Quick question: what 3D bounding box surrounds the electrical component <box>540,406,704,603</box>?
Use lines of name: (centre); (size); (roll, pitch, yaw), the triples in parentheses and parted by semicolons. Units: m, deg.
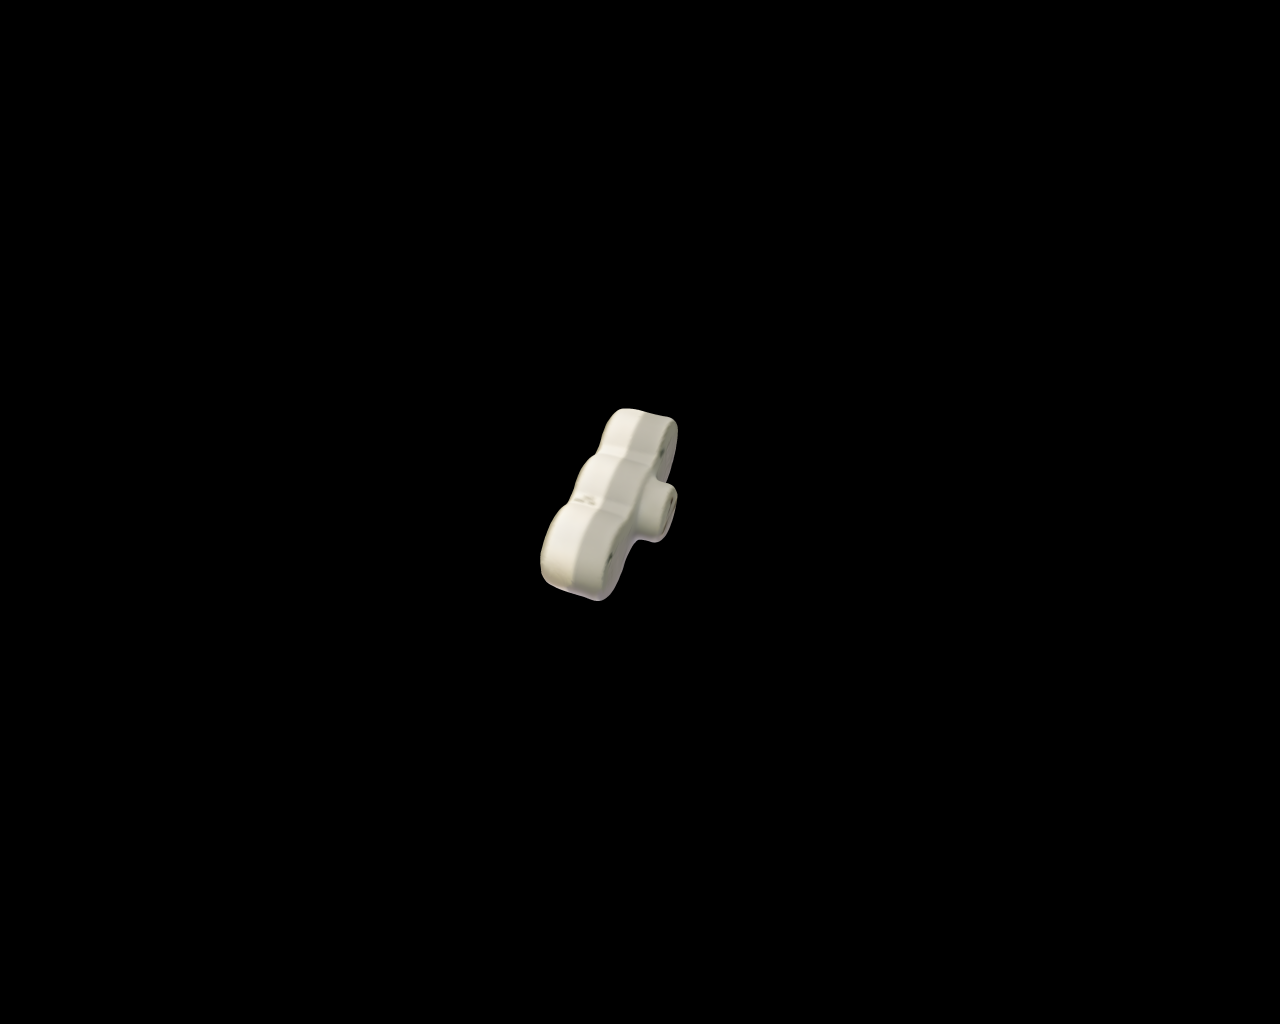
electrical component: (0.001, -0.003, 0.650); (0.074, 0.138, 0.052); (16, -39, 13)
